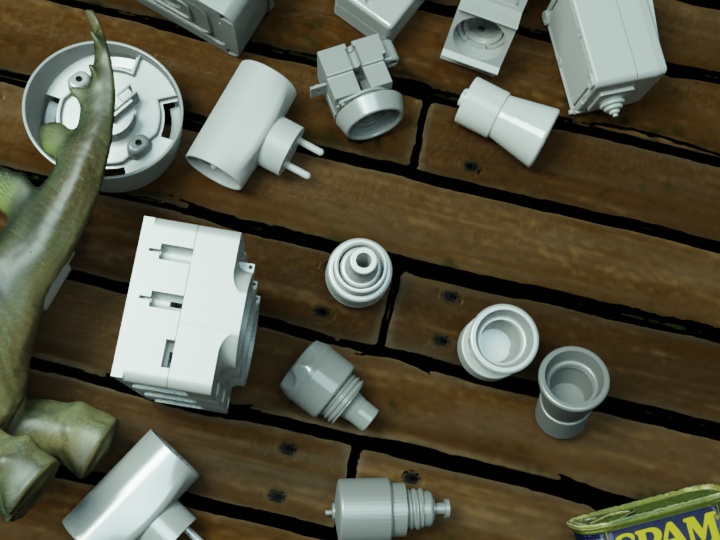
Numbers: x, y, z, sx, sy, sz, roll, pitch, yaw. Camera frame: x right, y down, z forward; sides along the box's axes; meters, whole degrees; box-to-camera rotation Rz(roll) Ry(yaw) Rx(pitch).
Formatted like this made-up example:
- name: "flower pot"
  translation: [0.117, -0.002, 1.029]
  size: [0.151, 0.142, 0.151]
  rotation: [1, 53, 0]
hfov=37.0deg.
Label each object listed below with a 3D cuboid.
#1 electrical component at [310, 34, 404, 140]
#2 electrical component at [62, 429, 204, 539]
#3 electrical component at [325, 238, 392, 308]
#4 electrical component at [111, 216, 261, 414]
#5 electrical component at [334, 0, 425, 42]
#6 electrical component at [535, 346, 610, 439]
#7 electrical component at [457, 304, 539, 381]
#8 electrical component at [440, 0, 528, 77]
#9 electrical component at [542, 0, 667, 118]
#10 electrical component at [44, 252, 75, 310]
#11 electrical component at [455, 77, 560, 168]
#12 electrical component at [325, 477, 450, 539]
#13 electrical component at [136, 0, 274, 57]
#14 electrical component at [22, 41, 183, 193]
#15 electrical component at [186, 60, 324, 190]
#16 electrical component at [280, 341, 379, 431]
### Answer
- name: "electrical component"
  translation: [0.001, -0.123, 0.734]
  size: [0.066, 0.048, 0.055]
  rotation: [-19, 73, -8]
- name: "electrical component"
  translation: [-0.129, 0.154, 0.669]
  size: [0.079, 0.043, 0.077]
  rotation: [43, 79, 4]
- name: "electrical component"
  translation: [0.000, 0.000, 0.701]
  size: [0.043, 0.062, 0.043]
  rotation: [1, 79, -4]
- name: "electrical component"
  translation: [-0.097, 0.033, 0.641]
  size: [0.062, 0.150, 0.089]
  rotation: [10, 78, -2]
- name: "electrical component"
  translation: [0.026, -0.209, 0.738]
  size: [0.047, 0.075, 0.083]
  rotation: [36, 78, 3]
- name: "electrical component"
  translation: [0.133, 0.082, 0.693]
  size: [0.044, 0.065, 0.044]
  rotation: [-1, 60, 1]
- name: "electrical component"
  translation: [0.089, 0.048, 0.701]
  size: [0.045, 0.055, 0.045]
  rotation: [1, 78, -4]
- name: "electrical component"
  translation: [0.088, -0.177, 0.741]
  size: [0.042, 0.081, 0.063]
  rotation: [20, 56, 0]
- name: "electrical component"
  translation: [0.173, -0.153, 0.745]
  size: [0.061, 0.061, 0.096]
  rotation: [-12, 80, -7]
- name: "electrical component"
  translation: [-0.205, -0.010, 0.698]
  size: [0.040, 0.040, 0.078]
  rotation: [28, 78, 1]
- name: "electrical component"
  translation: [0.099, -0.105, 0.741]
  size: [0.065, 0.044, 0.044]
  rotation: [28, 78, 6]
- name: "electrical component"
  translation: [0.018, 0.152, 0.683]
  size: [0.078, 0.040, 0.040]
  rotation: [0, 79, -5]
- name: "electrical component"
  translation: [-0.115, -0.204, 0.725]
  size: [0.113, 0.078, 0.057]
  rotation: [30, 81, 2]
- name: "electrical component"
  translation: [-0.165, -0.100, 0.707]
  size: [0.099, 0.064, 0.099]
  rotation: [1, 79, -4]
- name: "electrical component"
  translation: [-0.064, -0.089, 0.723]
  size: [0.079, 0.043, 0.077]
  rotation: [28, 78, 1]
- name: "electrical component"
  translation: [-0.017, 0.078, 0.694]
  size: [0.062, 0.043, 0.043]
  rotation: [38, 78, 2]
